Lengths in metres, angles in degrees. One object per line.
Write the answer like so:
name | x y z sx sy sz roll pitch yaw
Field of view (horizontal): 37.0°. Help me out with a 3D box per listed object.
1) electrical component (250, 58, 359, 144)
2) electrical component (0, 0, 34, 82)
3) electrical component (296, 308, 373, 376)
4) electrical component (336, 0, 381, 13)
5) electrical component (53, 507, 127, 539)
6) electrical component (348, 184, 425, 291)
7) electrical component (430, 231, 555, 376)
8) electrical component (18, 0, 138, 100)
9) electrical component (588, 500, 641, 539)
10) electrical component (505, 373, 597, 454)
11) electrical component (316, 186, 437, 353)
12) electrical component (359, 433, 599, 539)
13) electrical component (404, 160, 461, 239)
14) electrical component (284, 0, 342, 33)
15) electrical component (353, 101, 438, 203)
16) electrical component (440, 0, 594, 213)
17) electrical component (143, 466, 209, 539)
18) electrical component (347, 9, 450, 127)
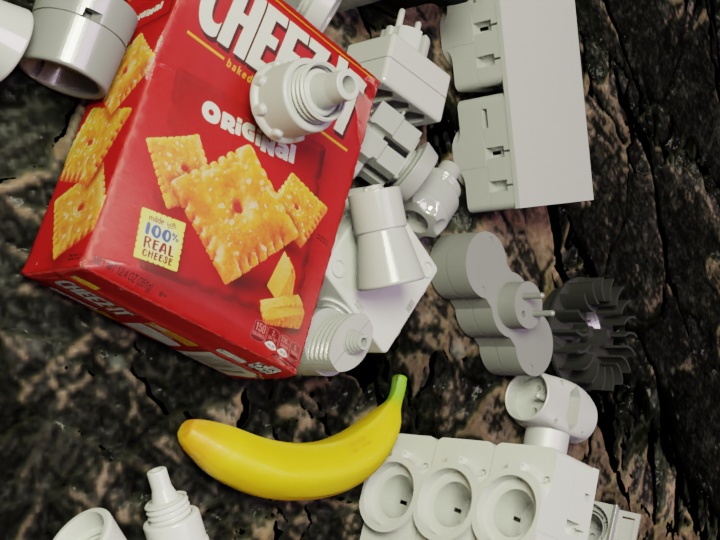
electrical component | -0.028 -0.099 0.608 0.048 0.062 0.048 6 81 -45
electrical component | -0.202 -0.126 0.545 0.055 0.045 0.045 30 67 -40
electrical component | -0.026 0.046 0.689 0.043 0.081 0.043 4 85 -46
electrical component | -0.006 -0.230 0.743 0.054 0.059 0.095 32 65 -40
electrical component | -0.139 0.165 0.592 0.055 0.045 0.045 54 53 -30
electrical component | 0.014 -0.022 0.693 0.044 0.044 0.065 -12 91 -46
electrical component | 0.118 0.028 0.844 0.138 0.074 0.052 56 52 -28
electrical component | -0.155 -0.125 0.587 0.055 0.055 0.047 28 72 -41
electrical component | 0.196 0.223 0.917 0.063 0.081 0.042 56 48 -57
electrical component | 0.158 0.132 0.900 0.077 0.043 0.079 28 67 -41
electrical component | 0.000 0.000 0.742 0.099 0.048 0.099 54 53 -29
electrical component | 0.076 0.165 0.737 0.062 0.150 0.089 30 67 -42
electrical component | 0.055 -0.056 0.806 0.043 0.043 0.062 56 51 -28
electrical component | -0.042 -0.180 0.697 0.055 0.066 0.048 31 61 -3
electrical component | 0.021 -0.080 0.760 0.055 0.048 0.066 36 65 -8
electrical component | 0.127 -0.144 0.874 0.105 0.060 0.186 -9 94 -46
electrical component | -0.111 0.145 0.630 0.035 0.035 0.061 -23 102 -44
electrical component | 0.029 -0.152 0.783 0.066 0.047 0.076 28 68 -41
